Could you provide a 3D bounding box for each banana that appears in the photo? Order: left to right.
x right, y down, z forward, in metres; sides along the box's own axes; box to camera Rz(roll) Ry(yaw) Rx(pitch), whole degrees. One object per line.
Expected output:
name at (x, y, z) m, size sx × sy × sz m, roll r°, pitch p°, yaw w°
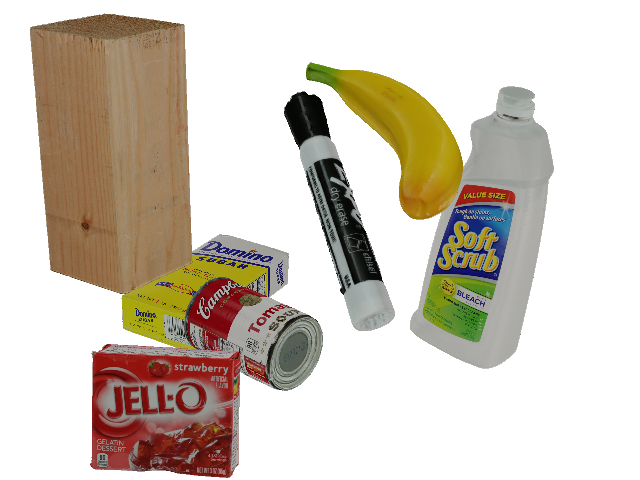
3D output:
banana at (0.050, -0.064, 0.672) m, size 0.069 × 0.037 × 0.198 m, roll -8°, pitch 32°, yaw -17°

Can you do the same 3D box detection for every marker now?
marker at (0.006, -0.017, 0.478) m, size 0.020 × 0.121 × 0.020 m, roll -14°, pitch -28°, yaw -8°

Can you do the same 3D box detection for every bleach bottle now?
bleach bottle at (0.144, -0.015, 0.934) m, size 0.103 × 0.251 × 0.067 m, roll 27°, pitch 36°, yaw 33°

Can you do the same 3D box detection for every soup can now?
soup can at (-0.057, 0.079, 0.906) m, size 0.102 × 0.068 × 0.068 m, roll 21°, pitch 13°, yaw 37°

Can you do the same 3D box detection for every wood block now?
wood block at (-0.169, -0.074, 0.878) m, size 0.091 × 0.206 × 0.090 m, roll 15°, pitch 25°, yaw 31°

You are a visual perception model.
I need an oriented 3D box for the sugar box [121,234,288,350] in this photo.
sugar box at (-0.116, 0.050, 1.112) m, size 0.093 × 0.048 × 0.176 m, roll 15°, pitch 31°, yaw 25°

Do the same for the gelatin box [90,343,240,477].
gelatin box at (-0.094, 0.103, 0.650) m, size 0.089 × 0.073 × 0.030 m, roll 3°, pitch 5°, yaw 7°
